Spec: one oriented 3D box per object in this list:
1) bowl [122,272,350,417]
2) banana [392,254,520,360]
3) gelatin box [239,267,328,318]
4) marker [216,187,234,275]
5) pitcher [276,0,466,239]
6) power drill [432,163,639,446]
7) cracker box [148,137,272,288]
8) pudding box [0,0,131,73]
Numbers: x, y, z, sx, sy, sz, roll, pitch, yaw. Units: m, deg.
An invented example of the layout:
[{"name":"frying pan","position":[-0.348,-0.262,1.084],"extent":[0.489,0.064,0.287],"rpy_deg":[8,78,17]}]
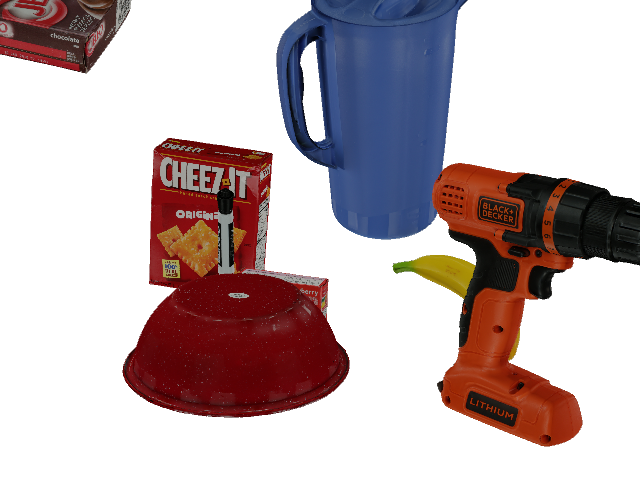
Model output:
[{"name":"bowl","position":[-0.059,0.064,0.753],"extent":[0.162,0.055,0.162],"rpy_deg":[1,18,0]},{"name":"banana","position":[0.157,0.061,1.119],"extent":[0.069,0.037,0.198],"rpy_deg":[-35,39,-13]},{"name":"gelatin box","position":[-0.039,0.069,1.006],"extent":[0.089,0.073,0.030],"rpy_deg":[7,17,16]},{"name":"marker","position":[-0.106,-0.009,1.195],"extent":[0.020,0.121,0.020],"rpy_deg":[2,41,-2]},{"name":"pitcher","position":[0.052,-0.122,1.009],"extent":[0.149,0.243,0.144],"rpy_deg":[9,37,15]},{"name":"power drill","position":[0.157,0.046,0.759],"extent":[0.185,0.188,0.057],"rpy_deg":[18,21,42]},{"name":"cracker box","position":[-0.163,-0.030,1.564],"extent":[0.164,0.214,0.072],"rpy_deg":[9,21,10]},{"name":"pudding box","position":[-0.202,-0.177,0.818],"extent":[0.090,0.039,0.113],"rpy_deg":[13,37,2]}]
